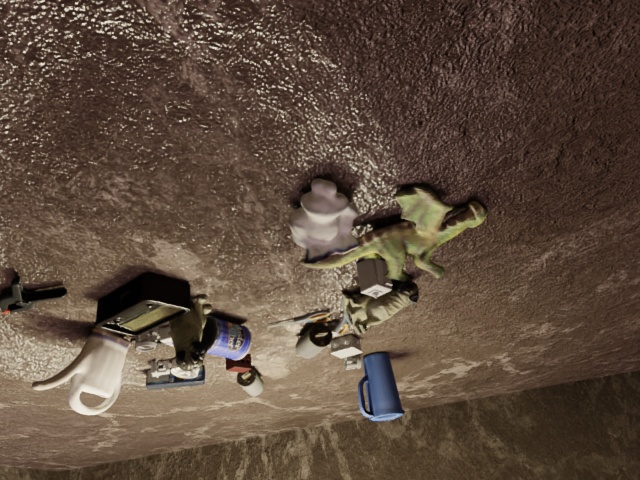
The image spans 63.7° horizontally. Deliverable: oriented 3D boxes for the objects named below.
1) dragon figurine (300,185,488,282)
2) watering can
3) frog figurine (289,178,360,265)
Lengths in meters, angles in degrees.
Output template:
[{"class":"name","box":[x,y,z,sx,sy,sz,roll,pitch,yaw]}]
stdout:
[{"class":"dragon figurine","box":[0.172,-0.027,1.099,0.411,0.125,0.237,-3,133,-14]},{"class":"watering can","box":[-0.615,0.340,1.379,0.104,0.229,0.340,5,153,12]},{"class":"frog figurine","box":[0.003,-0.051,1.003,0.137,0.125,0.157,-8,115,17]}]
